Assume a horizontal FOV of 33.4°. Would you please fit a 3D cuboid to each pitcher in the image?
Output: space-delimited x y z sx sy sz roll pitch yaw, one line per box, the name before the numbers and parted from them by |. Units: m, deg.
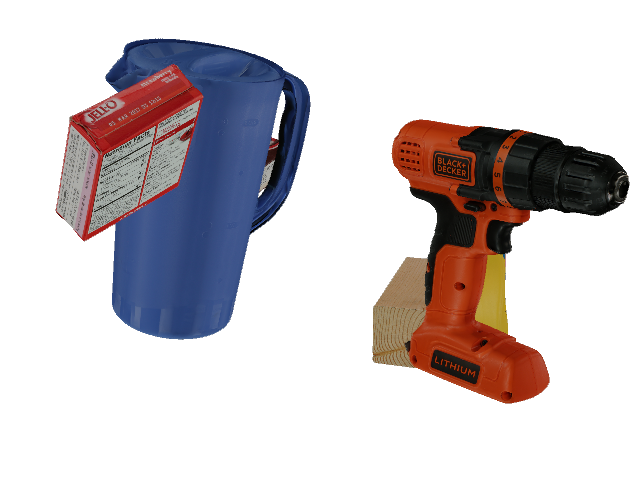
pitcher | -0.104 -0.044 0.918 0.149 0.243 0.145 13 22 6

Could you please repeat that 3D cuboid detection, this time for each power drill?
power drill | 0.126 0.014 0.747 0.057 0.188 0.185 -13 21 -40

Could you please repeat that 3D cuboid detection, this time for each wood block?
wood block | 0.145 0.102 1.558 0.091 0.090 0.205 5 20 16

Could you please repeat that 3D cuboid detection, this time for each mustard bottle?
mustard bottle | 0.142 0.000 0.966 0.058 0.192 0.096 -1 17 4

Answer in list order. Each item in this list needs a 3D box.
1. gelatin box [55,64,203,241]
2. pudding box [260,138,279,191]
gelatin box | -0.108 -0.049 0.597 0.073 0.030 0.089 -36 -17 -34
pudding box | -0.099 -0.093 1.287 0.090 0.039 0.113 18 38 24
